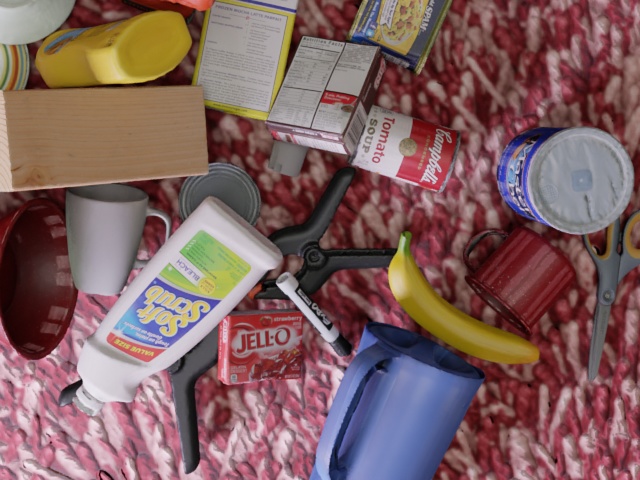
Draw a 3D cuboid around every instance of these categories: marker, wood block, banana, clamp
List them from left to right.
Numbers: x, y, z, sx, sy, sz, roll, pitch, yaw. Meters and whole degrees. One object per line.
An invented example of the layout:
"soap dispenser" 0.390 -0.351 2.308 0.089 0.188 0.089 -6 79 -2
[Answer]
"wood block" -0.219 -0.099 1.025 0.205 0.090 0.091 -8 98 -38
"clamp" -0.153 0.135 1.130 0.164 0.036 0.210 36 92 -5
"clamp" -0.007 0.001 1.122 0.171 0.039 0.120 -23 101 -3
"marker" -0.004 0.081 1.124 0.020 0.020 0.121 -38 116 1
"banana" 0.139 0.077 1.122 0.197 0.037 0.070 40 132 -7

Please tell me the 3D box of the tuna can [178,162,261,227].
"tuna can" -0.104 -0.039 1.116 0.086 0.034 0.086 0 96 -3

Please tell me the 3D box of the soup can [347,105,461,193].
"soup can" 0.086 -0.096 1.104 0.102 0.068 0.068 17 95 -4

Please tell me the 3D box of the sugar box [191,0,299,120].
"sugar box" -0.074 -0.217 1.094 0.093 0.048 0.176 12 92 -4

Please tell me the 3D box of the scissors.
"scissors" 0.329 0.050 1.158 0.096 0.016 0.202 -7 97 -2

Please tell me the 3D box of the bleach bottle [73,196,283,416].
"bleach bottle" -0.154 0.080 1.078 0.102 0.068 0.251 39 95 -5

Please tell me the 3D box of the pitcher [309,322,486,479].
"pitcher" 0.058 0.214 1.101 0.149 0.145 0.243 22 97 -8

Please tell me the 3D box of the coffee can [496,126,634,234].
"coffee can" 0.244 -0.064 1.078 0.102 0.140 0.103 0 96 -3

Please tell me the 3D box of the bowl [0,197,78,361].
"bowl" -0.300 0.038 1.061 0.055 0.162 0.162 1 96 15

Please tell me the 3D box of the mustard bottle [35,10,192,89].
"mustard bottle" -0.218 -0.180 1.036 0.096 0.192 0.058 -40 119 -38

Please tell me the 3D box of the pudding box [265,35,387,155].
"pudding box" 0.006 -0.148 1.073 0.090 0.039 0.113 13 67 23

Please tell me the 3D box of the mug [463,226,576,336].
"mug" 0.204 0.033 1.120 0.081 0.093 0.117 -48 63 -3

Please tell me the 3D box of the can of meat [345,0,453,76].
"can of meat" 0.083 -0.232 1.095 0.084 0.057 0.102 24 94 -3

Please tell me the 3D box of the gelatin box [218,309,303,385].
"gelatin box" -0.063 0.111 1.120 0.089 0.030 0.073 0 96 -28

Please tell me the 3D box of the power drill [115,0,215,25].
"power drill" -0.183 -0.257 1.012 0.184 0.187 0.057 19 96 -7
